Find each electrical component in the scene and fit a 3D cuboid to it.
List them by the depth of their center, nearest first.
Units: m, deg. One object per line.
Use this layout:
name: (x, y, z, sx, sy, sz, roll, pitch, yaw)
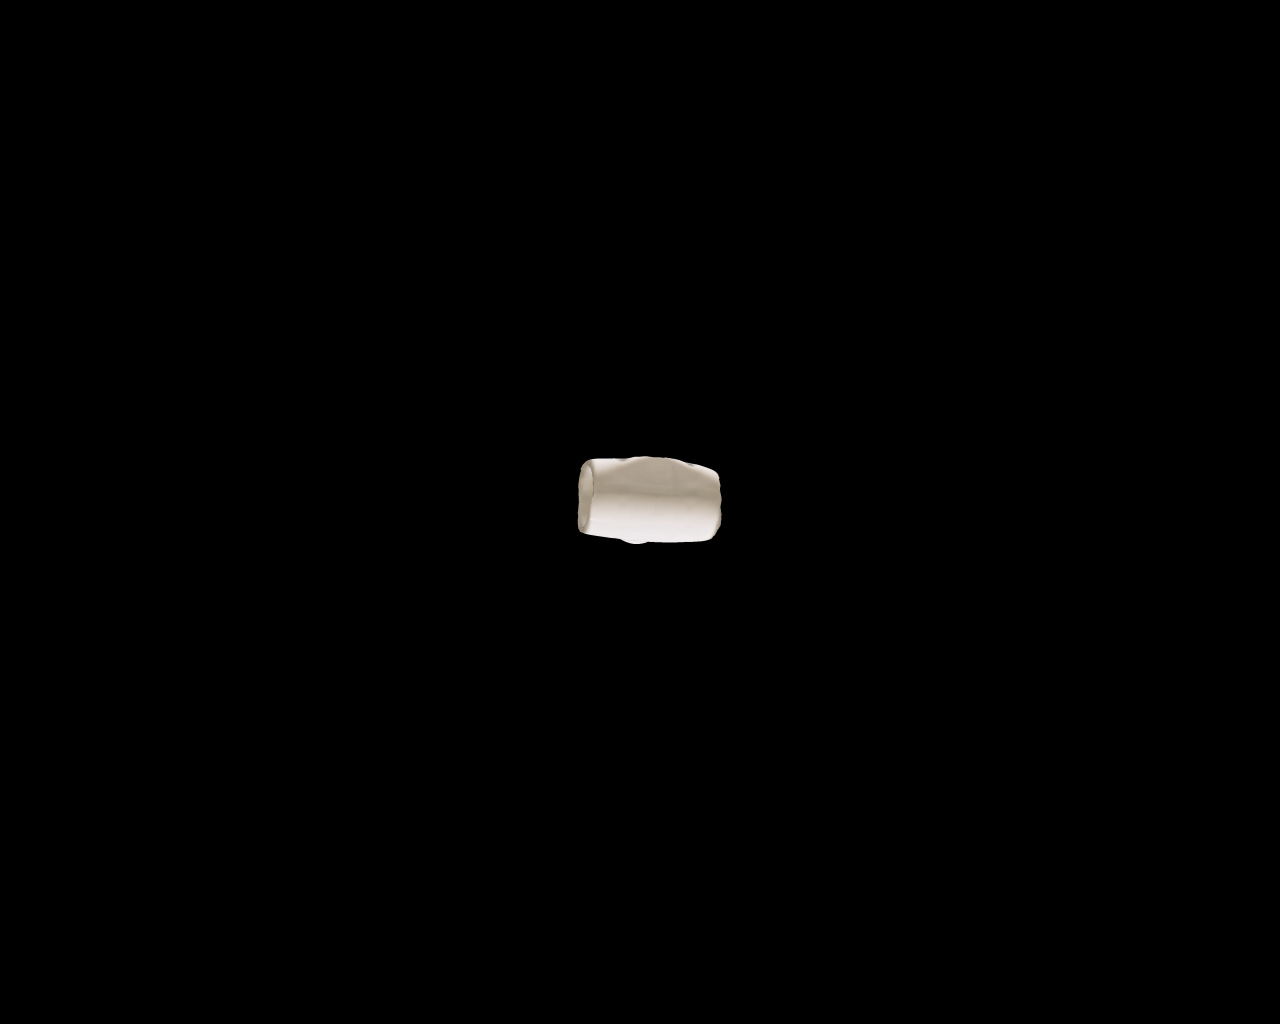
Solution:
electrical component: (0.001, -0.003, 0.650, 0.077, 0.044, 0.079, 4, -15, -14)
